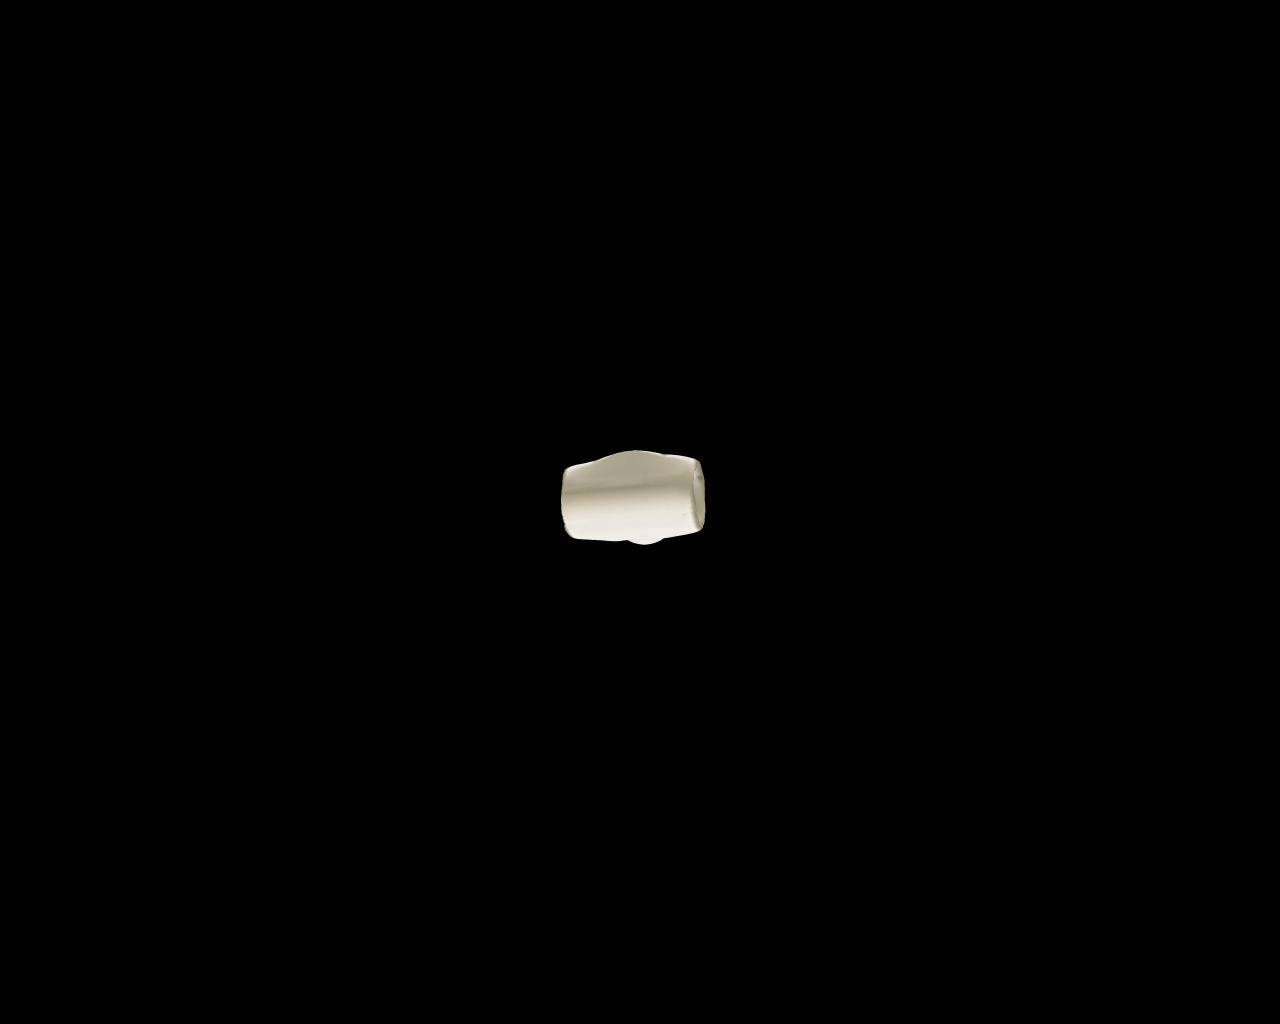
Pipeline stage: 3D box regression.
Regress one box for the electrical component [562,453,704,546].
[{"bbox_3d":[0.001,-0.003,0.650,0.077,0.043,0.079,-4,-19,12],"label":"electrical component"}]
